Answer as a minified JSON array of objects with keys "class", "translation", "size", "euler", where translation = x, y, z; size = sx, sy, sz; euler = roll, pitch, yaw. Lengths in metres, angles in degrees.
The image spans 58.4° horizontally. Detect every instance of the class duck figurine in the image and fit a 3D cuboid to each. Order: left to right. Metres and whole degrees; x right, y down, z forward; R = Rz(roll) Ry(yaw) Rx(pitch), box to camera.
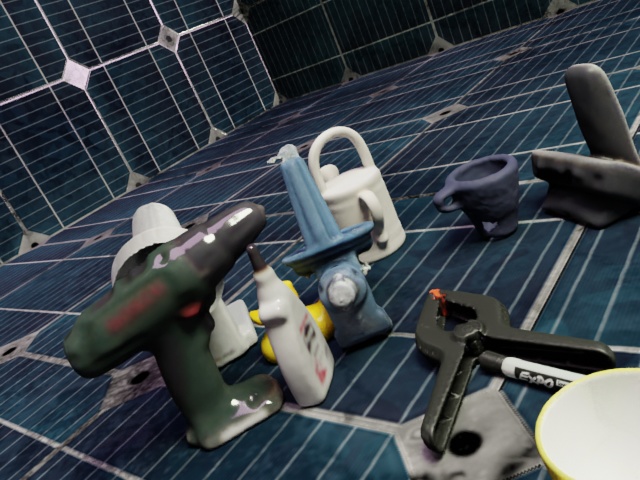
[{"class":"duck figurine","translation":[-0.035,0.087,0.686],"size":[0.104,0.086,0.077],"euler":[-26,20,-5]}]

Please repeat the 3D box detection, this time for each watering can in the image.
[{"class":"watering can","translation":[0.041,-0.070,0.839],"size":[0.101,0.194,0.172],"euler":[-37,24,-31]}]

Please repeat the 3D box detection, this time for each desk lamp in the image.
[{"class":"desk lamp","translation":[-0.170,0.062,0.716],"size":[0.118,0.214,0.203],"euler":[-27,20,-7]}]

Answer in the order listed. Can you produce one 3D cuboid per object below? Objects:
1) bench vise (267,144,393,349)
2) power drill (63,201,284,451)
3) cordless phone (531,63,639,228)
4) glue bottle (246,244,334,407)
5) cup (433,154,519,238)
[{"class":"bench vise","translation":[0.016,-0.003,0.661],"size":[0.121,0.220,0.207],"euler":[-29,21,-13]},{"class":"power drill","translation":[-0.121,0.096,0.582],"size":[0.230,0.209,0.075],"euler":[-28,21,-11]},{"class":"cordless phone","translation":[0.309,-0.121,0.677],"size":[0.094,0.185,0.147],"euler":[-29,21,-12]},{"class":"glue bottle","translation":[-0.035,0.080,0.579],"size":[0.037,0.173,0.078],"euler":[-19,21,15]},{"class":"cup","translation":[0.206,-0.044,0.732],"size":[0.118,0.095,0.091],"euler":[-28,20,-10]}]
